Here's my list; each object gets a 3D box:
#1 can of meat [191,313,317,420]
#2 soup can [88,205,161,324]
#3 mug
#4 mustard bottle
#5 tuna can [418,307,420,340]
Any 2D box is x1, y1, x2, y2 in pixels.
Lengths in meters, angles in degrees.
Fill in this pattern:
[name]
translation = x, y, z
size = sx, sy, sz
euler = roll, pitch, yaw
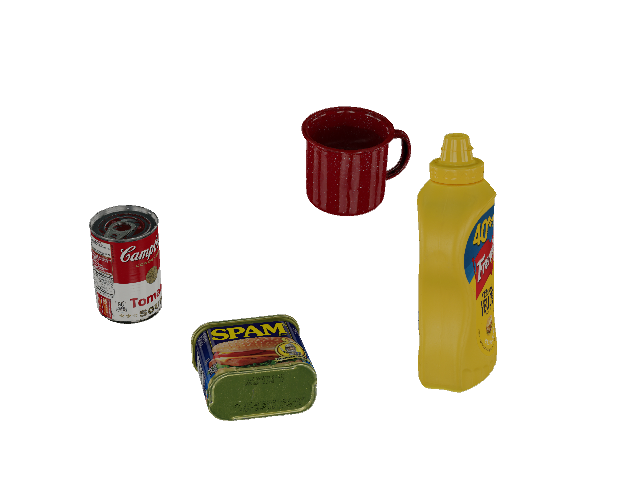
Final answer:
[can of meat]
translation = -0.059, 0.114, 0.954
size = 0.102, 0.057, 0.084
euler = -5, 27, -13
[soup can]
translation = -0.196, 0.025, 1.081
size = 0.068, 0.102, 0.068
euler = 1, 31, -1
[mug]
translation = 0.038, -0.081, 1.086
size = 0.117, 0.081, 0.093
euler = -13, 38, -20
[mustard bottle]
translation = 0.105, 0.013, 0.823
size = 0.058, 0.192, 0.096
euler = 5, 20, 25
[tuna can]
translation = 0.144, 0.104, 1.271
size = 0.034, 0.086, 0.086
euler = -6, -2, 21
